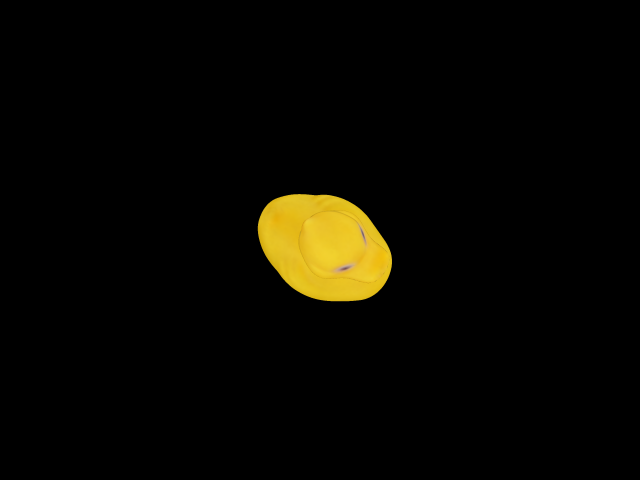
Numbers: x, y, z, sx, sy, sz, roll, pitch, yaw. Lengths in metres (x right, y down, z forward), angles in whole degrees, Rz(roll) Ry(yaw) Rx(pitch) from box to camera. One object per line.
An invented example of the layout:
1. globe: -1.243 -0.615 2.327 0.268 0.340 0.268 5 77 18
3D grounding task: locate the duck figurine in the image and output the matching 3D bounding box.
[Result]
1. duck figurine: 0.004 0.001 0.400 0.104 0.086 0.077 28 83 4
